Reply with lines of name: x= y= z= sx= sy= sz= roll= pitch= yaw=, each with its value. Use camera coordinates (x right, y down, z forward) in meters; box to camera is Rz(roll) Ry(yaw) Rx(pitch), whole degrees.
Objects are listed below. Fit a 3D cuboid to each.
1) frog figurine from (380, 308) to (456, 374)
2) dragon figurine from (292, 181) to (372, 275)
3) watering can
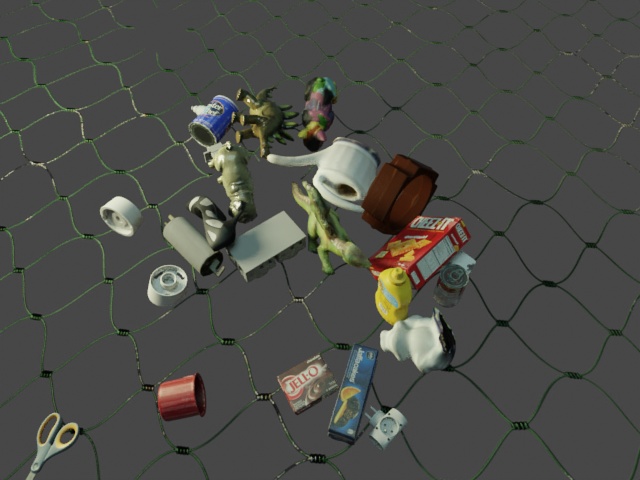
frog figurine: x=0.225 y=0.242 z=1.188 sx=0.158 sy=0.121 sz=0.140 roll=-27 pitch=60 yaw=25
dragon figurine: x=0.004 y=-0.066 z=1.321 sx=0.123 sy=0.237 sz=0.417 roll=-29 pitch=60 yaw=-12
watering can: x=0.039 y=-0.210 z=1.473 sx=0.347 sy=0.102 sz=0.229 roll=30 pitch=54 yaw=-6
